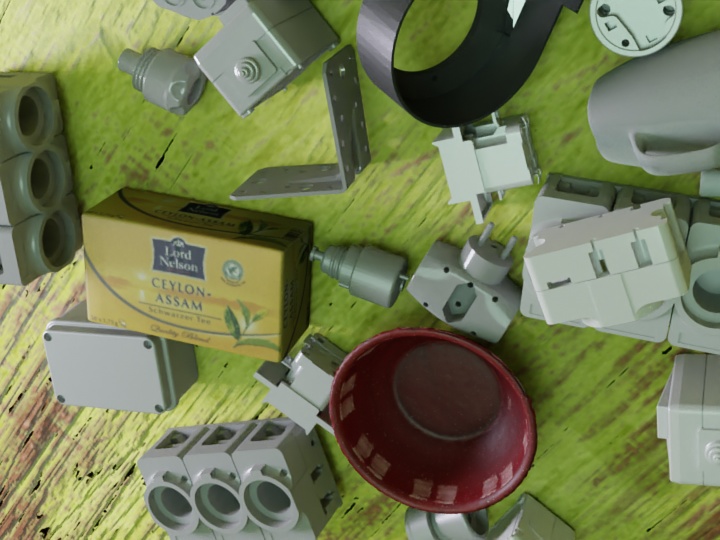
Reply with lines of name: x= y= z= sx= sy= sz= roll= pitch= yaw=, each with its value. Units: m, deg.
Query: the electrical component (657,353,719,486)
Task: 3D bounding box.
electrical component: x=0.238 y=0.105 z=0.739 sx=0.061 sy=0.096 sz=0.061 roll=0 pitch=113 yaw=20

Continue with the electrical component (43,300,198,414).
electrical component: x=-0.202 y=0.073 z=0.905 sx=0.113 sy=0.057 sz=0.078 roll=3 pitch=114 yaw=19

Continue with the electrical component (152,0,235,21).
electrical component: x=-0.110 y=-0.215 z=0.748 sx=0.080 sy=0.051 sz=0.080 roll=8 pitch=115 yaw=17

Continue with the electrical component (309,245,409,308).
electrical component: x=0.000 y=0.000 z=0.810 sx=0.078 sy=0.040 sz=0.040 roll=19 pitch=118 yaw=11

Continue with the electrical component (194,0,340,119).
electrical component: x=-0.067 y=-0.152 z=0.734 sx=0.062 sy=0.096 sz=0.061 roll=-36 pitch=98 yaw=29

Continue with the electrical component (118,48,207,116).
electrical component: x=-0.149 y=-0.144 z=0.798 sx=0.062 sy=0.043 sz=0.043 roll=26 pitch=119 yaw=10

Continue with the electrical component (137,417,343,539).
electrical component: x=-0.104 y=0.181 z=0.907 sx=0.150 sy=0.061 sz=0.089 roll=-9 pitch=110 yaw=29

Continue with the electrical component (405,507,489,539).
electrical component: x=0.070 y=0.203 z=0.873 sx=0.055 sy=0.045 sz=0.045 roll=-24 pitch=103 yaw=27

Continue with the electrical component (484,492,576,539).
electrical component: x=0.123 y=0.239 z=0.860 sx=0.061 sy=0.061 sz=0.096 roll=38 pitch=120 yaw=0

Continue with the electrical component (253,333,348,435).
electrical component: x=-0.039 y=0.089 z=0.863 sx=0.081 sy=0.042 sz=0.063 roll=35 pitch=119 yaw=1

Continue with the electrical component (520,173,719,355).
electrical component: x=0.191 y=-0.004 z=0.727 sx=0.150 sy=0.061 sz=0.089 roll=11 pitch=116 yaw=15

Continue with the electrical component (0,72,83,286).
electrical component: x=-0.272 y=-0.073 z=0.847 sx=0.062 sy=0.089 sz=0.150 roll=4 pitch=114 yaw=18

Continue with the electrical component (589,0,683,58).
electrical component: x=0.174 y=-0.165 z=0.670 sx=0.055 sy=0.047 sz=0.055 roll=8 pitch=115 yaw=17

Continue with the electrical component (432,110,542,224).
electrical component: x=0.089 y=-0.078 z=0.742 sx=0.064 sy=0.042 sz=0.081 roll=-9 pitch=110 yaw=22

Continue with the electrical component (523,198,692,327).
electrical component: x=0.157 y=-0.001 z=0.674 sx=0.089 sy=0.050 sz=0.055 roll=-15 pitch=107 yaw=25

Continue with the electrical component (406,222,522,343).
electrical component: x=0.085 y=0.002 z=0.778 sx=0.077 sy=0.043 sz=0.079 roll=31 pitch=119 yaw=5
